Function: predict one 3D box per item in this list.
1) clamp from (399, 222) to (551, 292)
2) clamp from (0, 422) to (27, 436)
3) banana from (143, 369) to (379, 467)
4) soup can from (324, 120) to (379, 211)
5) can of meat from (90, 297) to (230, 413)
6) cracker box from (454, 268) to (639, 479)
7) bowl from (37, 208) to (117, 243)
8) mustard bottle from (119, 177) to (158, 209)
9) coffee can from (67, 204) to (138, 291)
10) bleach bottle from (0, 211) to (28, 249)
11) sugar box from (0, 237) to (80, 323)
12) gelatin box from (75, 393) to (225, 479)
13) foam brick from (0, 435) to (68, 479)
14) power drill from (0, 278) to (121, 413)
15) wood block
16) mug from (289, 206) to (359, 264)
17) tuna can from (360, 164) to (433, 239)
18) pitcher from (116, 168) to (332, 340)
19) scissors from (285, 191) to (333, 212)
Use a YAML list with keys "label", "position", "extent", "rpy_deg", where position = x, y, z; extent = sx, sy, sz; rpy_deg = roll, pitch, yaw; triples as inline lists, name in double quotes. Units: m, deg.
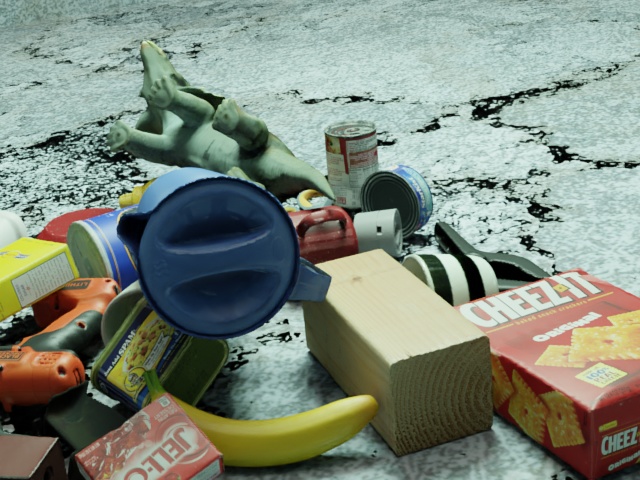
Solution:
- label: "clamp"
  position: [0.161, 0.029, 1.132]
  extent: [0.210, 0.036, 0.164]
  rpy_deg: [12, 28, 32]
- label: "clamp"
  position: [-0.271, 0.175, 0.878]
  extent: [0.172, 0.039, 0.120]
  rpy_deg: [11, 33, 25]
- label: "banana"
  position: [-0.054, 0.149, 0.859]
  extent: [0.198, 0.069, 0.037]
  rpy_deg: [6, -4, 6]
- label: "soup can"
  position: [0.043, -0.097, 1.376]
  extent: [0.068, 0.102, 0.068]
  rpy_deg: [-5, 22, 2]
- label: "can of meat"
  position: [-0.140, 0.108, 0.939]
  extent: [0.084, 0.057, 0.102]
  rpy_deg: [23, 74, 44]
- label: "cracker box"
  position: [0.223, 0.102, 0.898]
  extent: [0.164, 0.072, 0.214]
  rpy_deg: [-14, 24, -22]
- label: "bowl"
  position: [-0.276, 0.003, 1.272]
  extent: [0.162, 0.055, 0.162]
  rpy_deg: [-4, 22, 2]
- label: "mustard bottle"
  position: [-0.164, -0.054, 1.379]
  extent: [0.191, 0.058, 0.096]
  rpy_deg: [-4, 26, 5]
- label: "coffee can"
  position: [-0.192, 0.010, 1.172]
  extent: [0.140, 0.103, 0.103]
  rpy_deg: [-20, 26, -31]
- label: "bleach bottle"
  position: [-0.439, 0.044, 1.202]
  extent: [0.103, 0.068, 0.250]
  rpy_deg: [5, 27, 18]
- label: "sugar box"
  position: [-0.335, 0.055, 1.044]
  extent: [0.094, 0.048, 0.175]
  rpy_deg: [5, 27, 45]
- label: "gelatin box"
  position: [-0.128, 0.169, 0.811]
  extent: [0.089, 0.030, 0.073]
  rpy_deg: [-33, 59, -23]
- label: "foam brick"
  position: [-0.217, 0.190, 0.779]
  extent: [0.051, 0.078, 0.053]
  rpy_deg: [1, 25, 12]
- label: "power drill"
  position: [-0.285, 0.102, 1.037]
  extent: [0.185, 0.057, 0.187]
  rpy_deg: [-1, 24, 17]
- label: "wood block"
  position: [0.062, 0.091, 0.939]
  extent: [0.090, 0.090, 0.206]
  rpy_deg: [-14, 24, -17]
- label: "mug"
  position: [-0.008, 0.001, 1.148]
  extent: [0.081, 0.117, 0.093]
  rpy_deg: [-10, 61, -25]
- label: "tuna can"
  position: [0.091, -0.046, 1.265]
  extent: [0.086, 0.086, 0.033]
  rpy_deg: [13, 27, 37]
- label: "pitcher"
  position: [-0.096, 0.002, 0.963]
  extent: [0.145, 0.149, 0.243]
  rpy_deg: [-29, 14, -7]
- label: "scissors"
  position: [-0.017, -0.019, 1.286]
  extent: [0.096, 0.016, 0.202]
  rpy_deg: [-21, 21, 3]
